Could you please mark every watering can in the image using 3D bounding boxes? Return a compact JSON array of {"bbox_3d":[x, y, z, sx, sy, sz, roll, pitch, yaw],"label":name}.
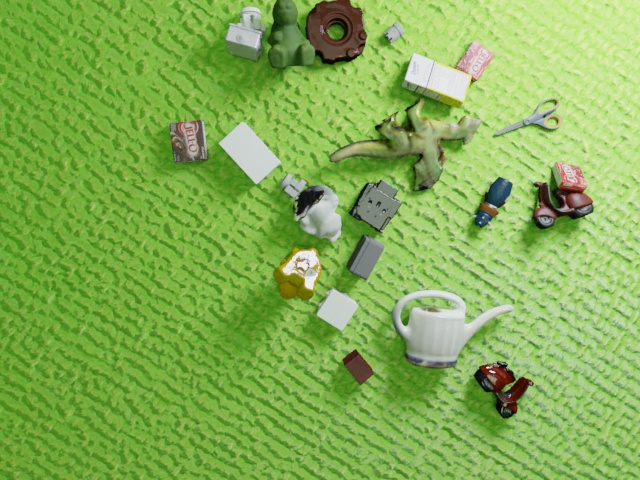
[{"bbox_3d":[0.371,0.260,1.467,0.347,0.104,0.223,7,97,-3],"label":"watering can"}]

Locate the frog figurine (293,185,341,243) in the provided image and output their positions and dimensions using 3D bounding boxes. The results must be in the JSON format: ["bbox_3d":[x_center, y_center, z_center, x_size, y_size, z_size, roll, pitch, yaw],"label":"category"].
[{"bbox_3d":[0.004,-0.073,1.441,0.157,0.124,0.138,38,85,-41],"label":"frog figurine"}]

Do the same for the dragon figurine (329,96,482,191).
[{"bbox_3d":[0.252,-0.243,1.423,0.410,0.123,0.240,-32,104,3],"label":"dragon figurine"}]
